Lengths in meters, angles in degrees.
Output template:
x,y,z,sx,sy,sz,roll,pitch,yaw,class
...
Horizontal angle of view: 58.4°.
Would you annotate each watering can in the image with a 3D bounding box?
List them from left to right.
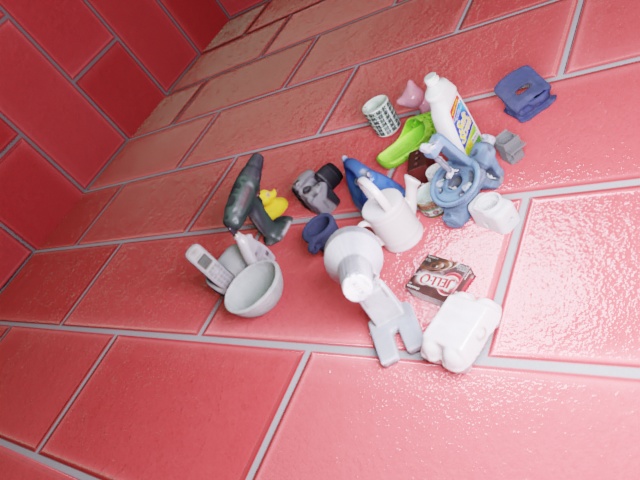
x,y,z,sx,sy,sz,roll,pitch,yaw,class
0.149,-0.074,1.274,0.100,0.195,0.173,15,61,51,watering can

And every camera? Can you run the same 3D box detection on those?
x,y,z,sx,sy,sz,roll,pitch,yaw,class
0.001,-0.153,1.593,0.137,0.101,0.142,-45,34,-8,camera

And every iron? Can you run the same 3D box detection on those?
x,y,z,sx,sy,sz,roll,pitch,yaw,class
0.107,-0.157,1.458,0.118,0.142,0.257,-40,33,-1,iron

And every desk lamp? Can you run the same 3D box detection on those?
x,y,z,sx,sy,sz,roll,pitch,yaw,class
0.098,0.098,1.103,0.118,0.214,0.203,-32,34,11,desk lamp

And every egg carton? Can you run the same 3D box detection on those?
x,y,z,sx,sy,sz,roll,pitch,yaw,class
0.250,0.162,1.012,0.107,0.070,0.150,14,60,50,egg carton

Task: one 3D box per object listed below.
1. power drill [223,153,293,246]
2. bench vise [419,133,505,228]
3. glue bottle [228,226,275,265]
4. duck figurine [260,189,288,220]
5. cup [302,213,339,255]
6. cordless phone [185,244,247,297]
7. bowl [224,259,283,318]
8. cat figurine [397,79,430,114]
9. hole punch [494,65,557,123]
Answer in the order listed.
x,y,z,sx,sy,sz,roll,pitch,yaw,class
-0.170,-0.097,1.593,0.075,0.209,0.230,-4,47,41,power drill
0.289,-0.163,1.219,0.121,0.220,0.207,-4,47,41,bench vise
-0.185,0.021,1.502,0.037,0.174,0.078,-13,42,34,glue bottle
-0.158,-0.108,1.707,0.104,0.086,0.077,-38,34,3,duck figurine
0.013,0.005,1.402,0.091,0.095,0.118,-12,42,35,cup
-0.260,0.054,1.524,0.093,0.186,0.148,4,52,46,cordless phone
-0.151,0.134,1.427,0.167,0.075,0.167,-25,36,20,bowl
0.284,-0.397,1.591,0.127,0.118,0.067,-15,41,32,cat figurine
0.488,-0.351,1.366,0.108,0.091,0.101,-36,34,5,hole punch
